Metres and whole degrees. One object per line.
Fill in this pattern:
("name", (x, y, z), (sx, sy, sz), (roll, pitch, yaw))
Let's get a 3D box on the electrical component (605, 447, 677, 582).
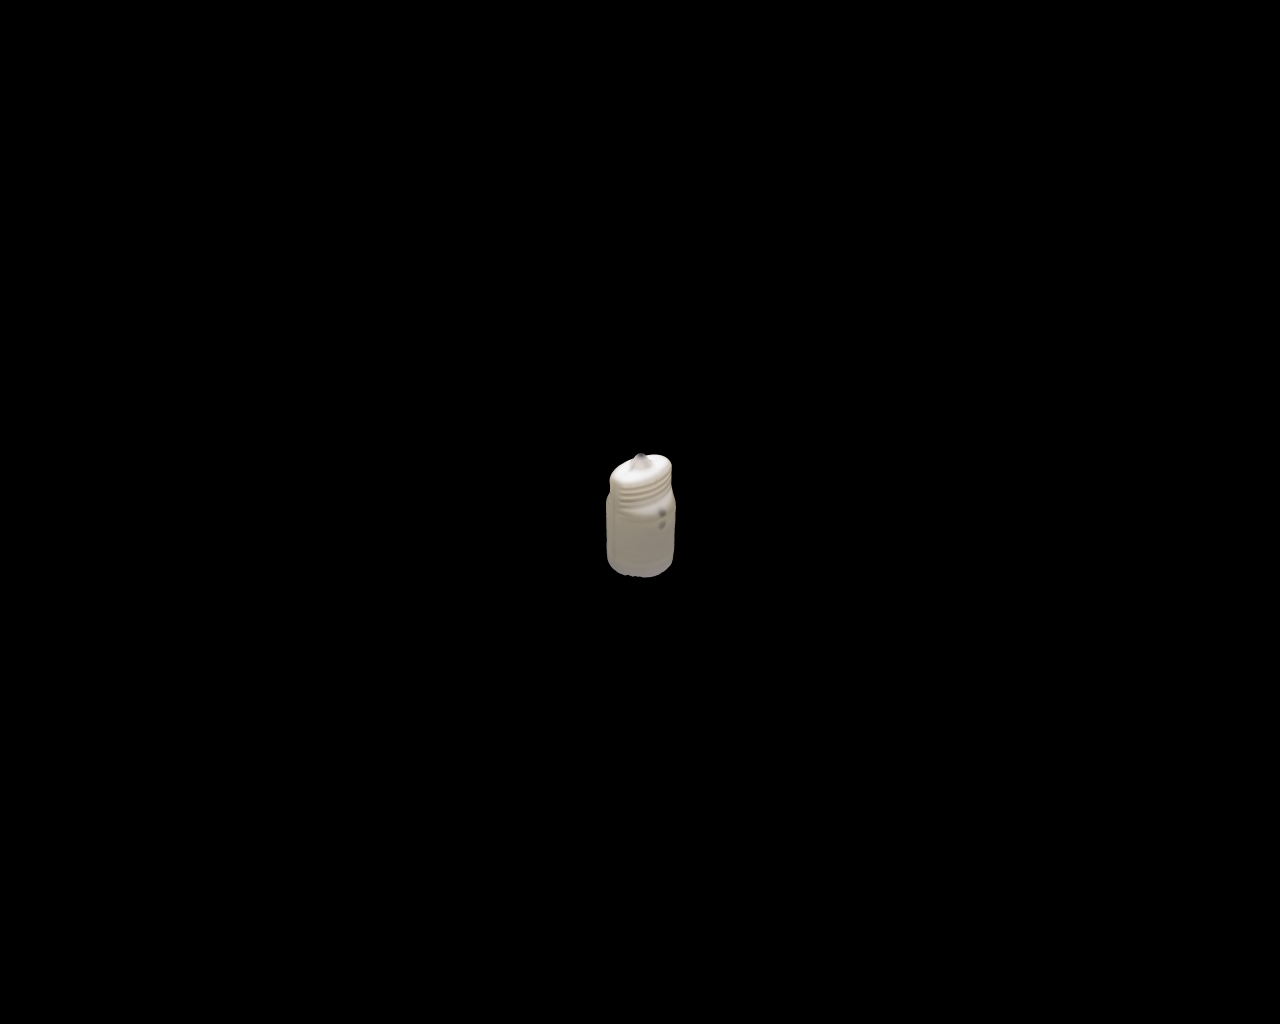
("electrical component", (0.001, -0.003, 0.650), (0.043, 0.080, 0.043), (0, 36, 0))
